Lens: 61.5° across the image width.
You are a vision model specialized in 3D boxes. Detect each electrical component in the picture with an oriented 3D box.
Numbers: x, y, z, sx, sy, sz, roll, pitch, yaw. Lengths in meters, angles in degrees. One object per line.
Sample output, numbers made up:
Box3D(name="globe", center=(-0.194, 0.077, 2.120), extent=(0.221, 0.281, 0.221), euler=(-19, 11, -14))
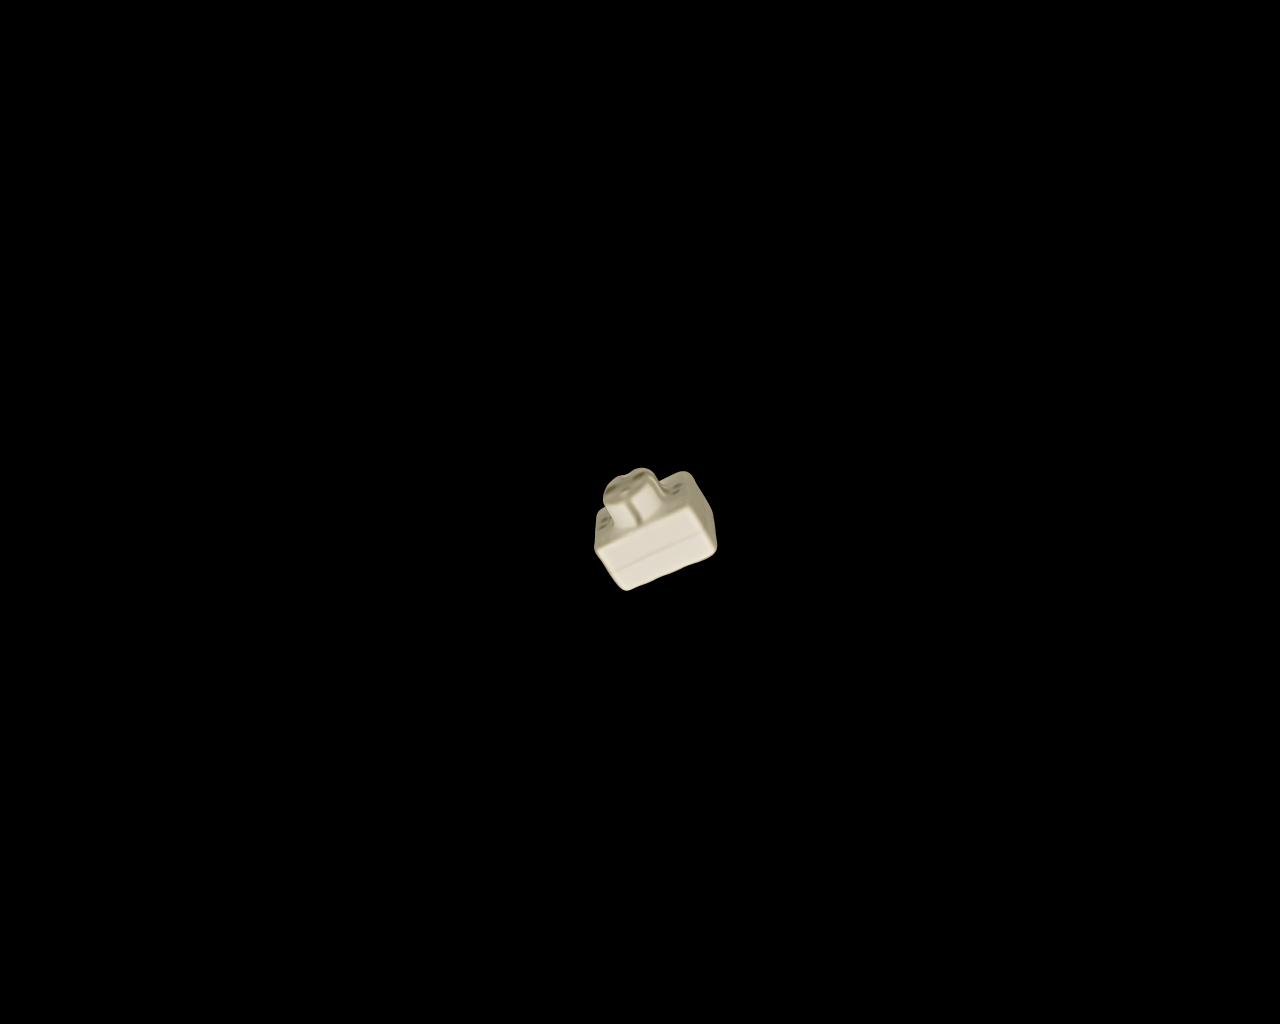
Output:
Box3D(name="electrical component", center=(0.001, -0.003, 0.650), extent=(0.065, 0.076, 0.047), euler=(-25, 27, 14))
